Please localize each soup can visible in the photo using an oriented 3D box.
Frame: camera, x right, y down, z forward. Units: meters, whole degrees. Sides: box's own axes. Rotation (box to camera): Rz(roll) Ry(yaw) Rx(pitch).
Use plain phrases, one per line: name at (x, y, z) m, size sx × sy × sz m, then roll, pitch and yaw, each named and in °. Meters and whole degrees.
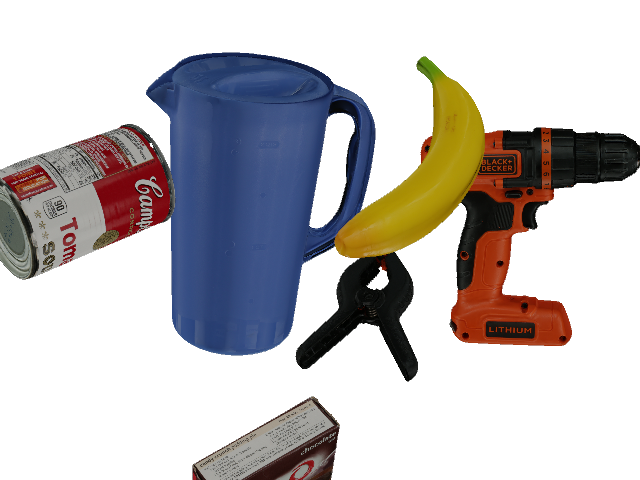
soup can at (-0.151, -0.025, 0.662) m, size 0.102 × 0.068 × 0.069 m, roll -26°, pitch 16°, yaw -35°

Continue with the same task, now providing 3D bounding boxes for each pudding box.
pudding box at (-0.042, 0.178, 0.806) m, size 0.113 × 0.090 × 0.039 m, roll -28°, pitch 56°, yaw -28°

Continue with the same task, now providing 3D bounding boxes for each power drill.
power drill at (0.181, -0.005, 0.925) m, size 0.184 × 0.188 × 0.057 m, roll 1°, pitch 13°, yaw 13°

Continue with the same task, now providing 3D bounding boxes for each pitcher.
pitcher at (-0.056, -0.029, 0.905) m, size 0.149 × 0.243 × 0.144 m, roll 23°, pitch 31°, yaw 31°

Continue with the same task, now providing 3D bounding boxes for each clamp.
clamp at (0.059, 0.073, 1.078) m, size 0.120 × 0.171 × 0.039 m, roll 16°, pitch -38°, yaw 16°

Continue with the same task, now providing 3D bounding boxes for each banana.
banana at (0.071, -0.049, 0.726) m, size 0.070 × 0.197 × 0.037 m, roll 17°, pitch -41°, yaw 10°
